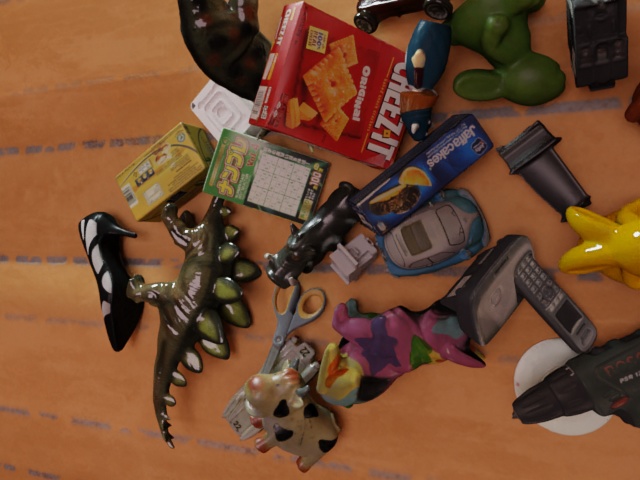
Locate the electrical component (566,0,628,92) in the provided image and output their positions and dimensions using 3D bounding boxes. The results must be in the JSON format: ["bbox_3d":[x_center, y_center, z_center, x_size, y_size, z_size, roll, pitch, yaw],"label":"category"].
[{"bbox_3d":[0.338,-0.254,0.659,0.058,0.134,0.115,-6,45,25],"label":"electrical component"}]

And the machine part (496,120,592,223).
[{"bbox_3d":[0.308,-0.089,0.724,0.084,0.039,0.139,-34,76,13],"label":"machine part"}]

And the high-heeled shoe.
[{"bbox_3d":[-0.403,0.073,0.991,0.145,0.086,0.248,7,88,25],"label":"high-heeled shoe"}]

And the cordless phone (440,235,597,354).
[{"bbox_3d":[0.266,0.099,0.699,0.184,0.088,0.146,46,63,3],"label":"cordless phone"}]

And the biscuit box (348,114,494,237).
[{"bbox_3d":[0.138,-0.091,0.743,0.203,0.063,0.059,-39,103,0],"label":"biscuit box"}]

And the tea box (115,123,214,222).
[{"bbox_3d":[-0.262,-0.114,0.937,0.170,0.068,0.098,-31,79,18],"label":"tea box"}]

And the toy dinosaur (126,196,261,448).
[{"bbox_3d":[-0.218,0.107,0.900,0.199,0.105,0.471,23,98,20],"label":"toy dinosaur"}]

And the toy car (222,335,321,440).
[{"bbox_3d":[-0.079,0.240,0.871,0.073,0.056,0.201,46,106,16],"label":"toy car"}]

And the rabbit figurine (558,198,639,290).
[{"bbox_3d":[0.371,0.000,0.626,0.163,0.173,0.121,9,98,17],"label":"rabbit figurine"}]

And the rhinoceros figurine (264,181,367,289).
[{"bbox_3d":[-0.002,-0.002,0.810,0.190,0.112,0.073,-45,77,8],"label":"rhinoceros figurine"}]

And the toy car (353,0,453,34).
[{"bbox_3d":[0.130,-0.341,0.751,0.202,0.053,0.089,14,74,48],"label":"toy car"}]

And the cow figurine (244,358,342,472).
[{"bbox_3d":[-0.039,0.256,0.794,0.127,0.194,0.086,-40,35,8],"label":"cow figurine"}]

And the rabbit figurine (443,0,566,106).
[{"bbox_3d":[0.246,-0.245,0.710,0.159,0.121,0.170,-32,94,22],"label":"rabbit figurine"}]

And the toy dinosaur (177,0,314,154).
[{"bbox_3d":[-0.111,-0.274,0.758,0.131,0.404,0.192,4,71,51],"label":"toy dinosaur"}]

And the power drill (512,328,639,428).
[{"bbox_3d":[0.387,0.226,0.660,0.232,0.086,0.207,-36,73,4],"label":"power drill"}]

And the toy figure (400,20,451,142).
[{"bbox_3d":[0.139,-0.211,0.724,0.058,0.064,0.154,44,130,54],"label":"toy figure"}]

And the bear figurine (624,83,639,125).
[{"bbox_3d":[0.420,-0.166,0.593,0.120,0.196,0.132,-35,79,15],"label":"bear figurine"}]

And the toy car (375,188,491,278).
[{"bbox_3d":[0.149,-0.008,0.754,0.162,0.103,0.109,-23,81,19],"label":"toy car"}]

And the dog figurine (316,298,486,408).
[{"bbox_3d":[0.119,0.165,0.763,0.219,0.108,0.191,12,87,19],"label":"dog figurine"}]
